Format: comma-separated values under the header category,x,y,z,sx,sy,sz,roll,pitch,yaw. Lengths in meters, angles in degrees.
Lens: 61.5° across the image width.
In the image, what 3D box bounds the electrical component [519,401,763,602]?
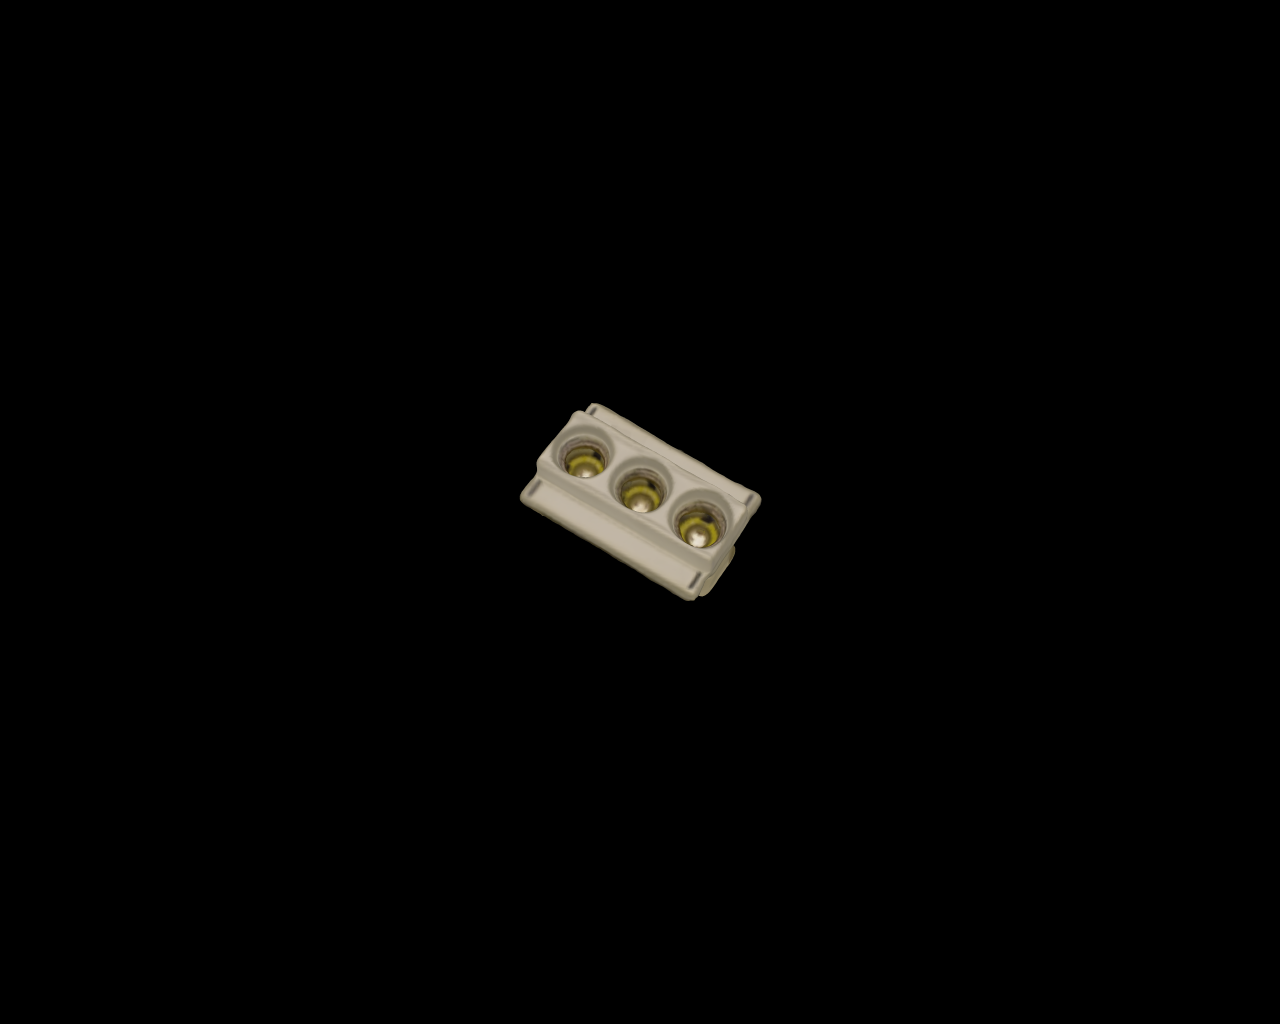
category,x,y,z,sx,sy,sz,roll,pitch,yaw
electrical component,0.001,-0.003,0.650,0.121,0.079,0.063,30,-23,14
